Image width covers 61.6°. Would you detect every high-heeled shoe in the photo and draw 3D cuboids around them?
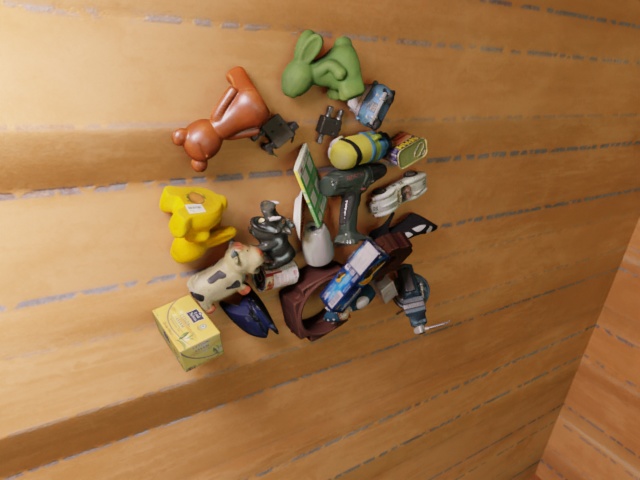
[{"bbox_3d":[0.245,-0.006,1.584,0.248,0.086,0.145,11,113,-39],"label":"high-heeled shoe"}]

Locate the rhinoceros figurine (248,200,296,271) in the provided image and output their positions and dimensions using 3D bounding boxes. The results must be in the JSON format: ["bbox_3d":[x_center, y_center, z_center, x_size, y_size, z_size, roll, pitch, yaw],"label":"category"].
[{"bbox_3d":[-0.111,-0.009,1.270,0.112,0.073,0.190,-13,132,5],"label":"rhinoceros figurine"}]

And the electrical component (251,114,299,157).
[{"bbox_3d":[-0.097,-0.235,1.204,0.078,0.045,0.102,45,80,-15],"label":"electrical component"}]

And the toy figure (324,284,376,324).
[{"bbox_3d":[0.079,0.175,1.450,0.154,0.058,0.064,-34,93,-16],"label":"toy figure"}]

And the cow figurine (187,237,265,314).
[{"bbox_3d":[-0.215,0.074,1.230,0.195,0.086,0.127,-29,130,8],"label":"cow figurine"}]

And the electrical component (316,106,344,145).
[{"bbox_3d":[0.023,-0.272,1.290,0.063,0.021,0.094,7,110,-41],"label":"electrical component"}]

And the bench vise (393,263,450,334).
[{"bbox_3d":[0.294,0.194,1.672,0.129,0.224,0.240,-25,157,2],"label":"bench vise"}]

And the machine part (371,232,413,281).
[{"bbox_3d":[0.173,0.050,1.476,0.179,0.056,0.179,-27,155,-14],"label":"machine part"}]

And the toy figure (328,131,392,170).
[{"bbox_3d":[0.103,-0.225,1.334,0.180,0.089,0.082,-13,114,-30],"label":"toy figure"}]

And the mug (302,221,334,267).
[{"bbox_3d":[-0.003,-0.004,1.376,0.107,0.081,0.109,81,29,-49],"label":"mug"}]

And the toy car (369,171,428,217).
[{"bbox_3d":[0.220,-0.130,1.504,0.202,0.056,0.073,-30,130,-23],"label":"toy car"}]

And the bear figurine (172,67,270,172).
[{"bbox_3d":[-0.201,-0.238,1.088,0.196,0.132,0.120,-33,132,4],"label":"bear figurine"}]

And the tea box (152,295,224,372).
[{"bbox_3d":[-0.297,0.205,1.205,0.098,0.170,0.068,-25,128,-27],"label":"tea box"}]

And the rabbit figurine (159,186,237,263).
[{"bbox_3d":[-0.270,-0.027,1.156,0.162,0.122,0.173,-15,137,-43],"label":"rabbit figurine"}]

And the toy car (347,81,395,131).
[{"bbox_3d":[0.114,-0.322,1.273,0.103,0.162,0.109,26,109,0],"label":"toy car"}]

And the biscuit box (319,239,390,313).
[{"bbox_3d":[0.087,0.095,1.377,0.202,0.059,0.062,-51,147,14],"label":"biscuit box"}]

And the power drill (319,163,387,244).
[{"bbox_3d":[0.098,-0.093,1.381,0.232,0.086,0.207,-8,106,-44],"label":"power drill"}]

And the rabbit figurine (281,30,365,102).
[{"bbox_3d":[-0.003,-0.365,1.157,0.170,0.121,0.158,-16,121,-13],"label":"rabbit figurine"}]

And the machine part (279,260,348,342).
[{"bbox_3d":[-0.002,0.165,1.477,0.201,0.087,0.200,-27,128,-26],"label":"machine part"}]

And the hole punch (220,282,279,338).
[{"bbox_3d":[-0.177,0.186,1.335,0.092,0.116,0.142,-34,131,-8],"label":"hole punch"}]
